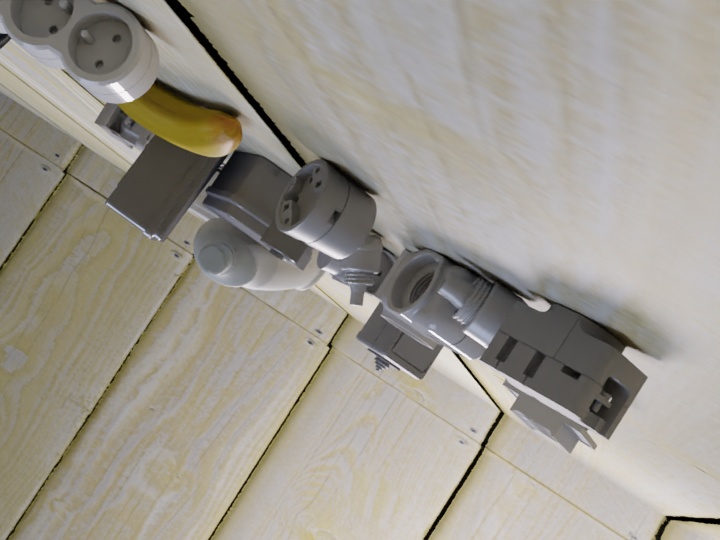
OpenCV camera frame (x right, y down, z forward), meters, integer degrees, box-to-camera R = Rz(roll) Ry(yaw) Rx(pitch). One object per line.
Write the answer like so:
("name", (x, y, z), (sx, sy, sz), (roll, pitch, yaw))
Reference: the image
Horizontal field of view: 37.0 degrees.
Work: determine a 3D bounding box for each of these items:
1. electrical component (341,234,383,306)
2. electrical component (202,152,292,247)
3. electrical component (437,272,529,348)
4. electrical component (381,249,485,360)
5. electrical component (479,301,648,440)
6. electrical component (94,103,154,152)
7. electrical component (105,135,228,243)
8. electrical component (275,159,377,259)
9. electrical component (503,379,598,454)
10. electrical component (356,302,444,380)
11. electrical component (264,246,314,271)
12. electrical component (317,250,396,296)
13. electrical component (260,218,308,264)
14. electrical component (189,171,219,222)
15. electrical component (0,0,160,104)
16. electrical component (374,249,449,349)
("electrical component", (0.000, 0.000, 0.921), (0.035, 0.061, 0.035), (6, 178, 0))
("electrical component", (-0.087, -0.059, 0.958), (0.078, 0.057, 0.113), (35, 175, -22))
("electrical component", (0.084, 0.026, 0.750), (0.062, 0.043, 0.043), (35, 176, -2))
("electrical component", (0.061, 0.023, 0.818), (0.059, 0.053, 0.095), (35, 175, -27))
("electrical component", (0.132, 0.059, 0.690), (0.050, 0.055, 0.089), (37, 175, -40))
("electrical component", (-0.231, -0.149, 1.111), (0.064, 0.042, 0.081), (29, 176, 13))
("electrical component", (-0.167, -0.082, 0.942), (0.056, 0.108, 0.109), (36, 175, -7))
("electrical component", (-0.022, -0.040, 0.728), (0.047, 0.055, 0.055), (32, 177, -30))
("electrical component", (0.182, 0.122, 0.978), (0.079, 0.063, 0.121), (31, 175, 24))
("electrical component", (0.048, 0.063, 1.067), (0.062, 0.096, 0.061), (37, 174, -37))
("electrical component", (-0.062, -0.036, 1.036), (0.048, 0.055, 0.066), (36, 175, -34))
("electrical component", (-0.014, -0.010, 1.007), (0.079, 0.044, 0.077), (24, 180, -24))
("electrical component", (-0.050, -0.038, 0.859), (0.044, 0.065, 0.044), (33, 176, 3))
("electrical component", (-0.149, -0.070, 1.287), (0.109, 0.056, 0.109), (29, 174, 47))
("electrical component", (-0.187, -0.152, 0.677), (0.138, 0.052, 0.073), (33, 176, 8))
("electrical component", (0.055, 0.030, 0.920), (0.050, 0.055, 0.089), (31, 175, 30))
